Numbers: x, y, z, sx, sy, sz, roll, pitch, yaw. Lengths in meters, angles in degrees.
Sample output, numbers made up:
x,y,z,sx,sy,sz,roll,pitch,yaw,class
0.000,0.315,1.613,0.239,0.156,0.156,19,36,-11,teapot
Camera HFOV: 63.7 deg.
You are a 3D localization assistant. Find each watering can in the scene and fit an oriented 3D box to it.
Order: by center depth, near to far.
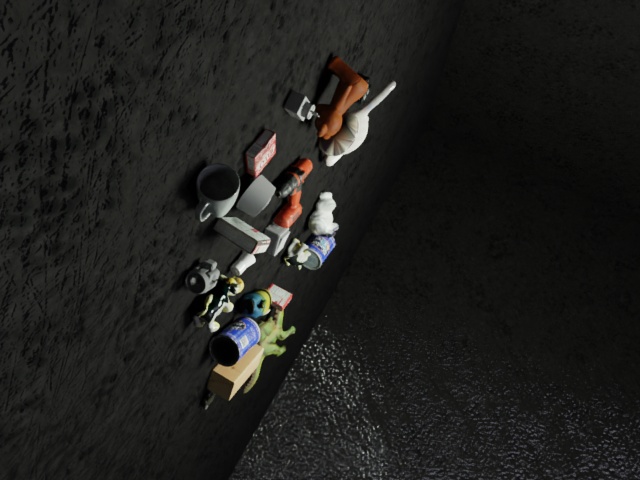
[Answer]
x,y,z,sx,sy,sz,roll,pitch,yaw,class
0.111,-0.375,1.649,0.343,0.104,0.226,-52,173,19,watering can

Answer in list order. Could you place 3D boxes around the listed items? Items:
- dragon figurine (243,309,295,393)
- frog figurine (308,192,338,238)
x,y,z,sx,sy,sz,roll,pitch,yaw,class
-0.227,0.394,2.022,0.416,0.123,0.238,-62,151,-19,dragon figurine
0.006,-0.098,1.951,0.139,0.122,0.157,-36,115,-49,frog figurine
